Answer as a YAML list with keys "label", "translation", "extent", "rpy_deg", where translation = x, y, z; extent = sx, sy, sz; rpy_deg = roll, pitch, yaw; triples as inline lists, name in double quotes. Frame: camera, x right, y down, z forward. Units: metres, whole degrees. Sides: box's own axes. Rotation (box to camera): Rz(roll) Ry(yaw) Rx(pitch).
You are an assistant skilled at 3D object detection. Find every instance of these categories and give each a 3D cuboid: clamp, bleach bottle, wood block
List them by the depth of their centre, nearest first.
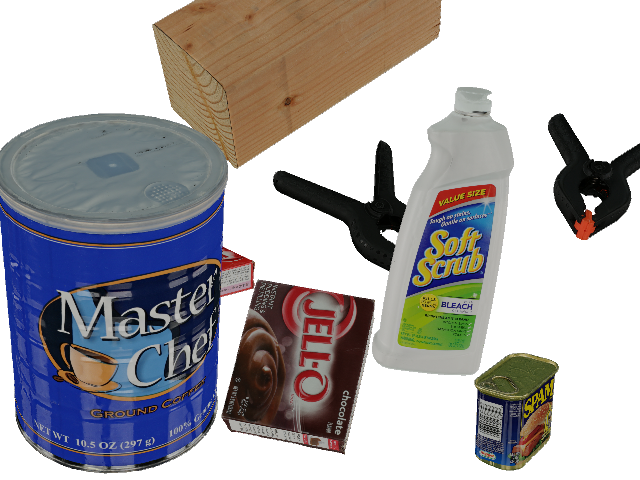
- label: "wood block"
  translation: [-0.012, -0.159, 0.814]
  extent: [0.205, 0.090, 0.091]
  rpy_deg: [-35, -30, -20]
- label: "bleach bottle"
  translation: [0.109, -0.009, 0.935]
  extent: [0.102, 0.251, 0.068]
  rpy_deg: [6, 19, 0]
- label: "clamp"
  translation: [0.282, -0.073, 1.130]
  extent: [0.120, 0.039, 0.171]
  rpy_deg: [17, 46, 20]
- label: "clamp"
  translation: [0.052, -0.029, 1.217]
  extent: [0.164, 0.210, 0.036]
  rpy_deg: [-14, -38, -25]

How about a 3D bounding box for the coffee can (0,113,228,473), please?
- label: "coffee can"
  translation: [-0.098, 0.024, 0.510]
  extent: [0.103, 0.140, 0.103]
  rpy_deg: [4, 32, -3]

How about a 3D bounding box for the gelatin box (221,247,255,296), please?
- label: "gelatin box"
  translation: [-0.116, 0.029, 0.976]
  extent: [0.089, 0.030, 0.073]
  rpy_deg: [-15, 26, -38]

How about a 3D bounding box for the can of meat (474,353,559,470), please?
- label: "can of meat"
  translation: [0.197, 0.172, 1.077]
  extent: [0.058, 0.084, 0.101]
  rpy_deg: [13, 22, 34]

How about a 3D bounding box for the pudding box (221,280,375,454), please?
- label: "pudding box"
  translation: [-0.014, 0.090, 0.775]
  extent: [0.090, 0.113, 0.039]
  rpy_deg: [9, -25, 9]
